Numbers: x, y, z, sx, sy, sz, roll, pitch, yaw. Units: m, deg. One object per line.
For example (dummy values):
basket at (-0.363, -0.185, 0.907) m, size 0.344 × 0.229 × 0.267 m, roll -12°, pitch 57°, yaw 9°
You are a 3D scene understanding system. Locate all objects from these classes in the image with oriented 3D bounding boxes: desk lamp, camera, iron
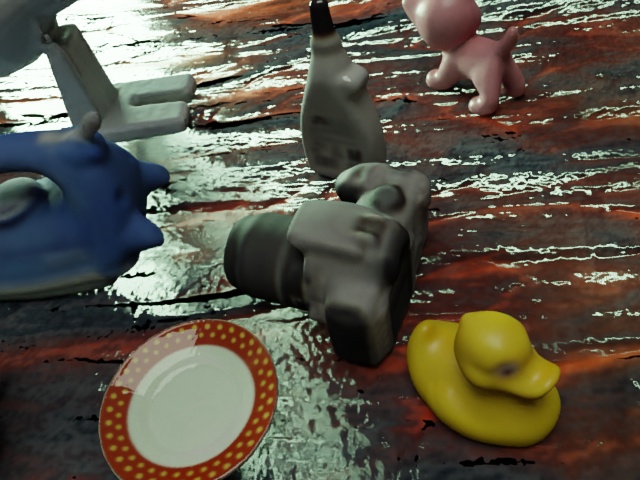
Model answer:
desk lamp at (-0.260, -0.208, 0.590) m, size 0.203 × 0.214 × 0.118 m, roll -8°, pitch 49°, yaw 5°
camera at (0.004, 0.002, 0.434) m, size 0.136 × 0.101 × 0.143 m, roll 11°, pitch 53°, yaw 20°
iron at (-0.269, -0.030, 0.490) m, size 0.258 × 0.142 × 0.118 m, roll -11°, pitch 49°, yaw 2°

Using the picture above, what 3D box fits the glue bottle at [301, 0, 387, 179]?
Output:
glue bottle at (0.014, -0.123, 0.489) m, size 0.078 × 0.173 × 0.037 m, roll 17°, pitch 56°, yaw 24°

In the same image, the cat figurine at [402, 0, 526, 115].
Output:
cat figurine at (0.143, -0.204, 0.567) m, size 0.067 × 0.118 × 0.127 m, roll -36°, pitch 53°, yaw -18°

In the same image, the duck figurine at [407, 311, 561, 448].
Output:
duck figurine at (0.102, 0.075, 0.361) m, size 0.104 × 0.086 × 0.078 m, roll 28°, pitch 61°, yaw 30°
